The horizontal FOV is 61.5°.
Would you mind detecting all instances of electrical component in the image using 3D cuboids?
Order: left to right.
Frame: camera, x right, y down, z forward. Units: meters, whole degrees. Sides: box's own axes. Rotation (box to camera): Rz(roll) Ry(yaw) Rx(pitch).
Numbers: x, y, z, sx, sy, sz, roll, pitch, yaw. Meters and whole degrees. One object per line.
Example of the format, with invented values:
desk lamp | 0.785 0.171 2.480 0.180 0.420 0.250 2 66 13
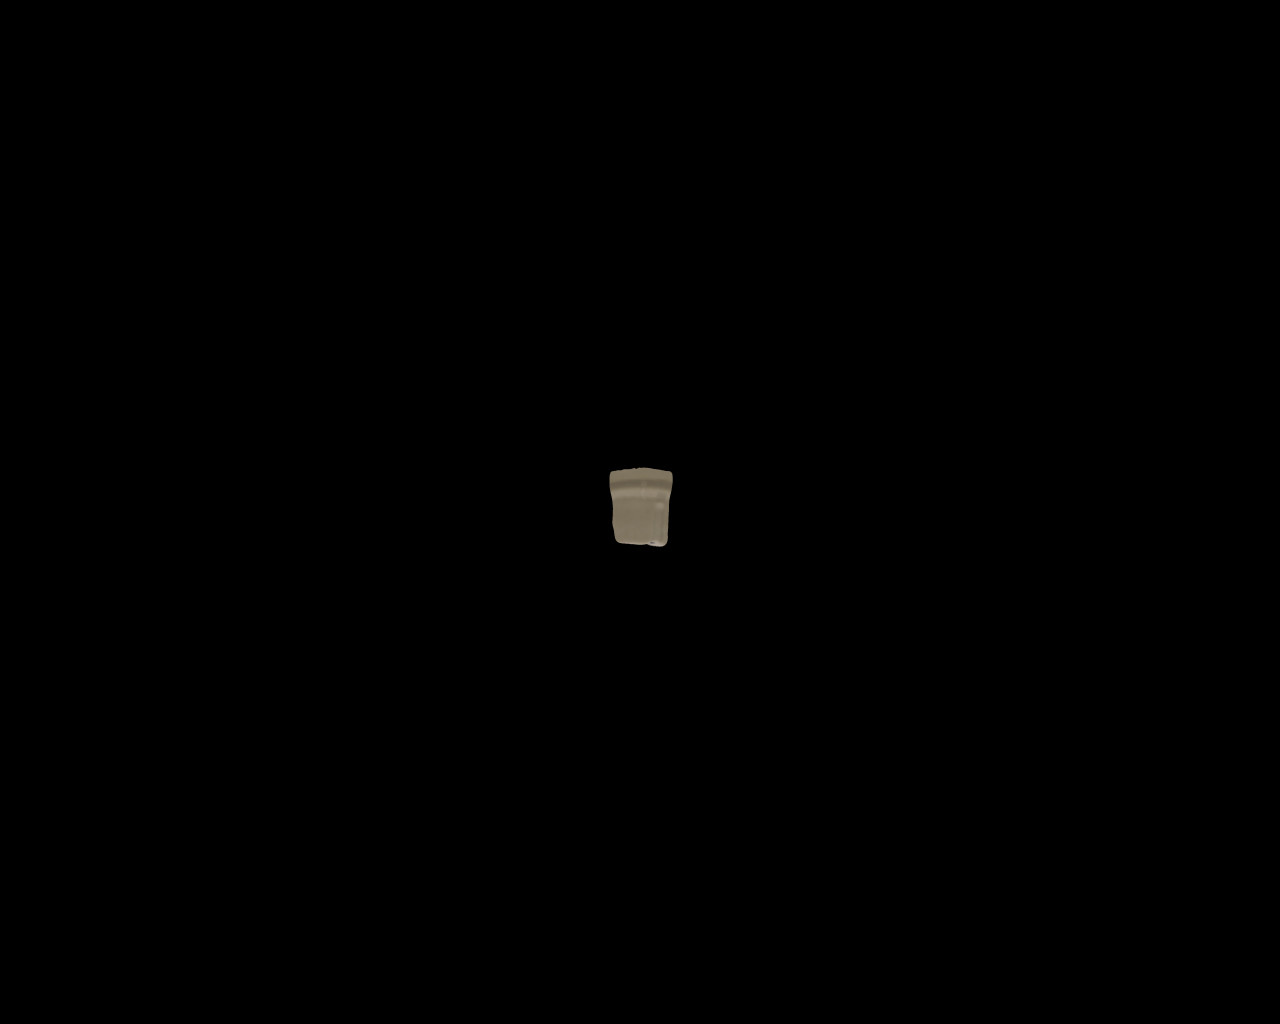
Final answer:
electrical component | 0.001 -0.003 0.650 0.040 0.046 0.040 0 -6 0
